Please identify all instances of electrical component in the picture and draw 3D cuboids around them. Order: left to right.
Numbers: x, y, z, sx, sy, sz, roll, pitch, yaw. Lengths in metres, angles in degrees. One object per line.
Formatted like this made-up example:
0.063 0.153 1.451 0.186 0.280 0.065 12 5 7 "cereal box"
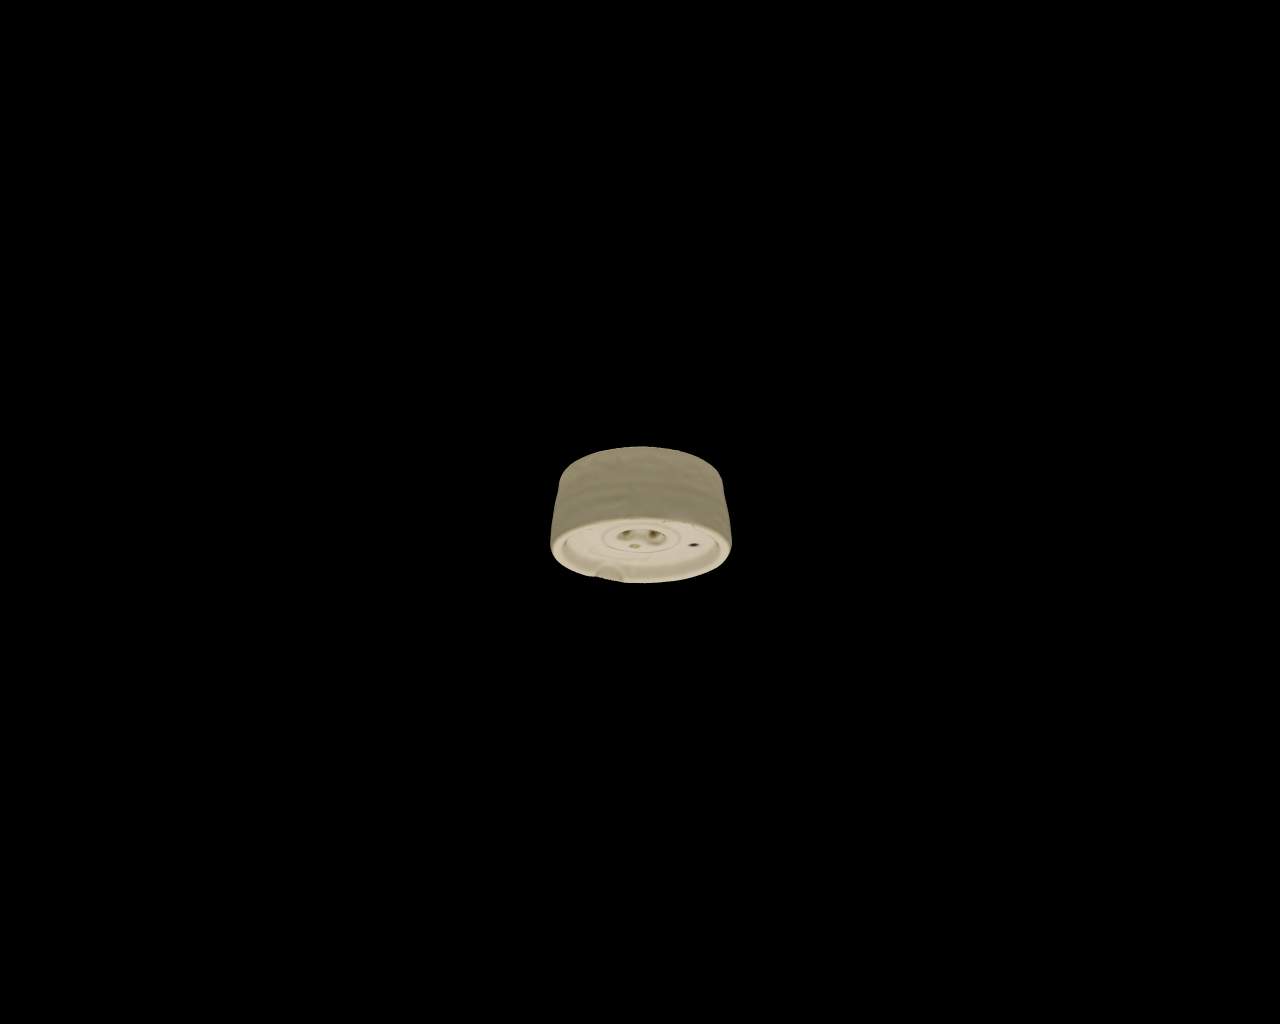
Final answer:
0.001 -0.003 0.650 0.108 0.060 0.108 0 -23 0 "electrical component"
